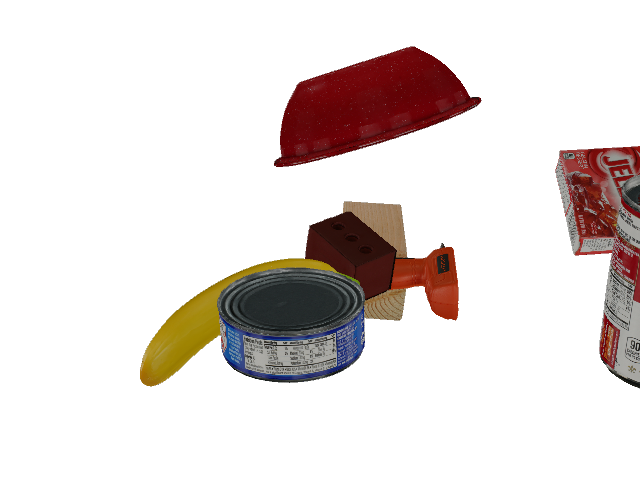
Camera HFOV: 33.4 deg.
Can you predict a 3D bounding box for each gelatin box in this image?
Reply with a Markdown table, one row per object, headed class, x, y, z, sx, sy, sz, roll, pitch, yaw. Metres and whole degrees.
| class | x | y | z | sx | sy | sz | roll | pitch | yaw |
| --- | --- | --- | --- | --- | --- | --- | --- | --- | --- |
| gelatin box | 0.231 | -0.033 | 0.847 | 0.073 | 0.089 | 0.030 | -3 | -34 | 0 |

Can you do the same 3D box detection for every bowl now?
| class | x | y | z | sx | sy | sz | roll | pitch | yaw |
| --- | --- | --- | --- | --- | --- | --- | --- | --- | --- |
| bowl | 0.034 | -0.105 | 0.795 | 0.162 | 0.055 | 0.162 | -18 | 9 | 3 |

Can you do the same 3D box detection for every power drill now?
| class | x | y | z | sx | sy | sz | roll | pitch | yaw |
| --- | --- | --- | --- | --- | --- | --- | --- | --- | --- |
| power drill | 0.065 | 0.056 | 1.241 | 0.187 | 0.057 | 0.184 | 1 | 28 | 5 |

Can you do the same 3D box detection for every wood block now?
| class | x | y | z | sx | sy | sz | roll | pitch | yaw |
| --- | --- | --- | --- | --- | --- | --- | --- | --- | --- |
| wood block | 0.075 | 0.025 | 1.551 | 0.091 | 0.090 | 0.206 | 4 | 25 | -1 |

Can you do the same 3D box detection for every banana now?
| class | x | y | z | sx | sy | sz | roll | pitch | yaw |
| --- | --- | --- | --- | --- | --- | --- | --- | --- | --- |
| banana | -0.068 | 0.059 | 0.850 | 0.198 | 0.069 | 0.037 | -24 | 34 | 7 |

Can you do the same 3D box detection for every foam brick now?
| class | x | y | z | sx | sy | sz | roll | pitch | yaw |
| --- | --- | --- | --- | --- | --- | --- | --- | --- | --- |
| foam brick | 0.029 | 0.017 | 1.039 | 0.052 | 0.051 | 0.078 | -22 | 44 | -31 |

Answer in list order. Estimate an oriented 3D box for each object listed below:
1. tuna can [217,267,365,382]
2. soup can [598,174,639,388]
| class | x | y | z | sx | sy | sz | roll | pitch | yaw |
| --- | --- | --- | --- | --- | --- | --- | --- | --- | --- |
| tuna can | -0.016 | 0.048 | 0.621 | 0.086 | 0.034 | 0.086 | -2 | 23 | 1 |
| soup can | 0.188 | 0.022 | 0.569 | 0.068 | 0.102 | 0.068 | 1 | 25 | -1 |
